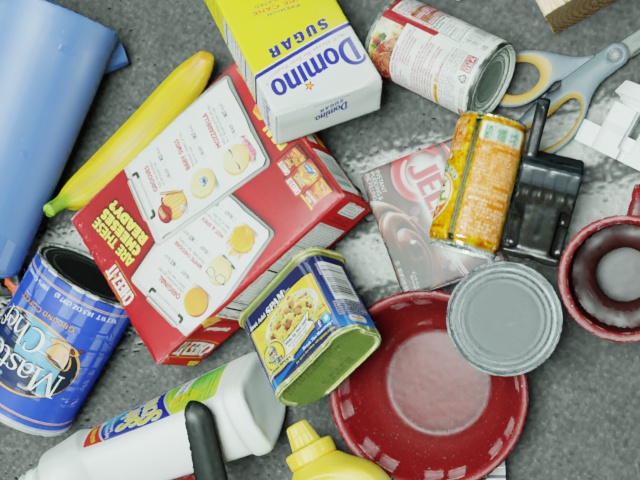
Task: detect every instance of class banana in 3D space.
[{"bbox_3d":[-0.161,-0.089,0.941,0.037,0.069,0.198,44,93,-11],"label":"banana"}]

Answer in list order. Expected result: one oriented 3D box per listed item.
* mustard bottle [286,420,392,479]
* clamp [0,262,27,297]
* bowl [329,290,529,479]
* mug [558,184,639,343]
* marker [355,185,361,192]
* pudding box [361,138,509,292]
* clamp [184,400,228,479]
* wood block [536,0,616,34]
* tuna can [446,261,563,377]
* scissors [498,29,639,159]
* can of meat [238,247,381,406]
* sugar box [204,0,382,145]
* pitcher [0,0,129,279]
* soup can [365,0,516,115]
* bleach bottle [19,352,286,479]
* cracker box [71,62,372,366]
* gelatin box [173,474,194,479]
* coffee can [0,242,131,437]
[{"bbox_3d":[0.025,0.230,0.836,0.096,0.058,0.192,-34,76,22],"label":"mustard bottle"},{"bbox_3d":[-0.339,-0.011,1.012,0.171,0.039,0.120,28,103,9],"label":"clamp"},{"bbox_3d":[0.091,0.120,0.869,0.162,0.055,0.162,0,91,18],"label":"bowl"},{"bbox_3d":[0.233,0.015,0.809,0.093,0.081,0.117,9,94,17],"label":"mug"},{"bbox_3d":[-0.006,0.001,0.917,0.020,0.020,0.121,42,102,13],"label":"marker"},{"bbox_3d":[0.095,-0.018,0.874,0.090,0.039,0.113,-21,85,16],"label":"pudding box"},{"bbox_3d":[-0.095,0.249,0.865,0.165,0.036,0.210,-36,93,24],"label":"clamp"},{"bbox_3d":[0.169,-0.276,0.821,0.091,0.090,0.206,-28,83,17],"label":"wood block"},{"bbox_3d":[0.139,0.061,0.807,0.086,0.033,0.086,-1,81,7],"label":"tuna can"},{"bbox_3d":[0.214,-0.153,0.847,0.096,0.016,0.202,44,102,12],"label":"scissors"},{"bbox_3d":[-0.008,0.071,0.850,0.102,0.057,0.084,-47,49,25],"label":"can of meat"},{"bbox_3d":[-0.027,-0.168,0.864,0.093,0.048,0.176,-21,61,-12],"label":"sugar box"},{"bbox_3d":[-0.285,-0.098,0.926,0.149,0.145,0.243,21,91,13],"label":"pitcher"},{"bbox_3d":[0.095,-0.145,0.849,0.102,0.068,0.068,30,99,25],"label":"soup can"},{"bbox_3d":[-0.155,0.179,0.923,0.251,0.102,0.068,-24,104,16],"label":"bleach bottle"},{"bbox_3d":[-0.085,-0.022,0.902,0.214,0.072,0.164,-42,65,15],"label":"cracker box"},{"bbox_3d":[-0.144,0.246,0.936,0.030,0.073,0.089,43,102,12],"label":"gelatin box"},{"bbox_3d":[-0.235,0.088,0.947,0.103,0.102,0.140,34,100,14],"label":"coffee can"}]
